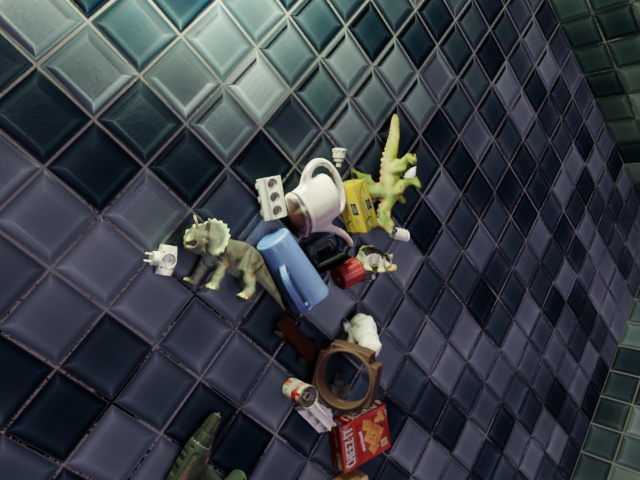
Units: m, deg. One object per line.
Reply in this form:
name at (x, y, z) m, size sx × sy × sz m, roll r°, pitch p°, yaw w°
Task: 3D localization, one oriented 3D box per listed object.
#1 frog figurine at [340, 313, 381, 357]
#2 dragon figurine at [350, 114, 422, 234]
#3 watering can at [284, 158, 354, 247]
frog figurine at (0.158, 0.319, 1.708) m, size 0.123 × 0.159 × 0.137 m, roll -3°, pitch 94°, yaw -37°
dragon figurine at (0.214, -0.224, 1.792) m, size 0.244 × 0.121 × 0.410 m, roll -13°, pitch 91°, yaw -28°
watering can at (0.005, -0.082, 1.629) m, size 0.227 × 0.104 × 0.341 m, roll -34°, pitch 120°, yaw -31°
